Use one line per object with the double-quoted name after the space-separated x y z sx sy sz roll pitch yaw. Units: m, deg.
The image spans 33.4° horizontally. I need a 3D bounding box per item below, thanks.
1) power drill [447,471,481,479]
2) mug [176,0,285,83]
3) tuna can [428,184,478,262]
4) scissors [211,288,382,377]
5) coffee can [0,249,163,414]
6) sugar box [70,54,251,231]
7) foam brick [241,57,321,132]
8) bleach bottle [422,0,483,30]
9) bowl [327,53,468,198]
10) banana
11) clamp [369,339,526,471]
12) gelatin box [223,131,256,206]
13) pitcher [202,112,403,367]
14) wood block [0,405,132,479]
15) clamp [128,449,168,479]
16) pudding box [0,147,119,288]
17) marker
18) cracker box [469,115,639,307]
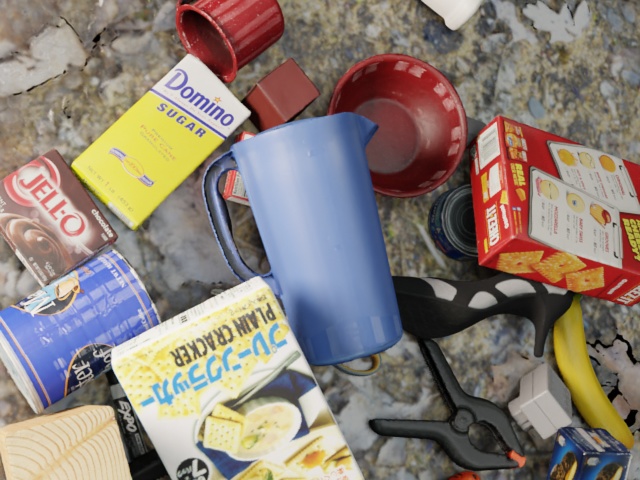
0.125 0.362 1.127 0.187 0.057 0.184 -21 85 -23 "power drill"
-0.100 -0.233 1.131 0.117 0.093 0.081 36 62 27 "mug"
0.169 -0.020 1.210 0.086 0.034 0.086 3 81 -18 "tuna can"
-0.011 0.072 1.146 0.201 0.016 0.096 35 71 -11 "scissors"
-0.234 0.086 1.022 0.140 0.103 0.103 -31 92 -20 "coffee can"
-0.164 -0.103 1.105 0.093 0.048 0.176 44 72 -8 "sugar box"
-0.043 -0.150 1.136 0.053 0.078 0.051 -40 94 -20 "foam brick"
0.086 -0.354 1.220 0.250 0.068 0.102 34 71 -8 "bleach bottle"
0.079 -0.121 1.181 0.162 0.055 0.162 2 81 -15 "bowl"
0.309 0.153 1.230 0.069 0.037 0.198 -14 86 -19 "banana"
0.151 0.187 1.163 0.171 0.039 0.120 26 78 -3 "clamp"
-0.054 -0.069 1.146 0.089 0.030 0.073 15 78 -17 "gelatin box"
-0.007 0.001 1.076 0.144 0.149 0.243 -17 93 -49 "pitcher"
-0.231 0.201 0.951 0.090 0.206 0.090 -14 86 -20 "wood block"
-0.096 0.228 1.054 0.209 0.036 0.165 6 109 -15 "clamp"
-0.270 -0.021 1.060 0.090 0.039 0.113 -36 94 -20 "pudding box"
-0.193 0.175 1.067 0.020 0.020 0.121 -17 87 -20 "marker"
0.273 -0.029 1.190 0.213 0.072 0.164 16 54 -24 "cracker box"
